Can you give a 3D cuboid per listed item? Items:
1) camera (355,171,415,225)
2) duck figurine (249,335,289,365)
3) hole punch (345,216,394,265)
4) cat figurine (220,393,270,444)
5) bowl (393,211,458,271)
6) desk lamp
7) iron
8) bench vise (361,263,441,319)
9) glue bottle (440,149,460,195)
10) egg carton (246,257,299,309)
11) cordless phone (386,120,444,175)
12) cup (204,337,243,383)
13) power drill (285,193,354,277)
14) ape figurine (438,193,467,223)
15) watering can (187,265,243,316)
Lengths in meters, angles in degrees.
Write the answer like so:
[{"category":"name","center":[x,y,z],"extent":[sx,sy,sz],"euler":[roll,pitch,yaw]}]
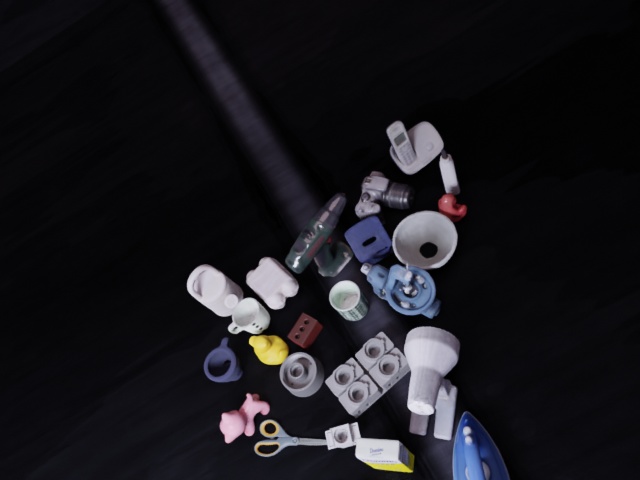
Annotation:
[{"category":"camera","center":[0.180,-0.116,1.566],"extent":[0.136,0.101,0.143],"euler":[12,69,25]},{"category":"duck figurine","center":[-0.137,0.279,1.493],"extent":[0.104,0.086,0.077],"euler":[17,71,27]},{"category":"hole punch","center":[0.135,0.003,1.528],"extent":[0.108,0.091,0.101],"euler":[-31,58,3]},{"category":"cat figurine","center":[-0.197,0.437,1.416],"extent":[0.067,0.118,0.128],"euler":[26,75,29]},{"category":"bowl","center":[0.275,0.013,1.480],"extent":[0.167,0.075,0.167],"euler":[-9,62,16]},{"category":"desk lamp","center":[0.244,0.315,1.256],"extent":[0.117,0.214,0.203],"euler":[2,65,22]},{"category":"iron","center":[0.325,0.476,1.187],"extent":[0.118,0.142,0.258],"euler":[-15,60,13]},{"category":"bench vise","center":[0.179,0.109,1.381],"extent":[0.206,0.220,0.121],"euler":[7,67,24]},{"category":"glue bottle","center":[0.335,-0.188,1.502],"extent":[0.037,0.173,0.078],"euler":[-12,61,15]},{"category":"egg carton","center":[-0.130,0.118,1.582],"extent":[0.107,0.070,0.150],"euler":[-46,58,-6]},{"category":"cordless phone","center":[0.254,-0.280,1.572],"extent":[0.147,0.185,0.094],"euler":[-41,58,-3]},{"category":"cup","center":[-0.242,0.322,1.504],"extent":[0.091,0.095,0.118],"euler":[-3,63,19]},{"category":"power drill","center":[0.014,0.005,1.503],"extent":[0.075,0.209,0.230],"euler":[36,81,31]},{"category":"ape figurine","center":[0.340,-0.089,1.498],"extent":[0.076,0.092,0.077],"euler":[-42,58,-4]},{"category":"watering can","center":[-0.287,0.132,1.559],"extent":[0.172,0.194,0.101],"euler":[6,67,23]}]
